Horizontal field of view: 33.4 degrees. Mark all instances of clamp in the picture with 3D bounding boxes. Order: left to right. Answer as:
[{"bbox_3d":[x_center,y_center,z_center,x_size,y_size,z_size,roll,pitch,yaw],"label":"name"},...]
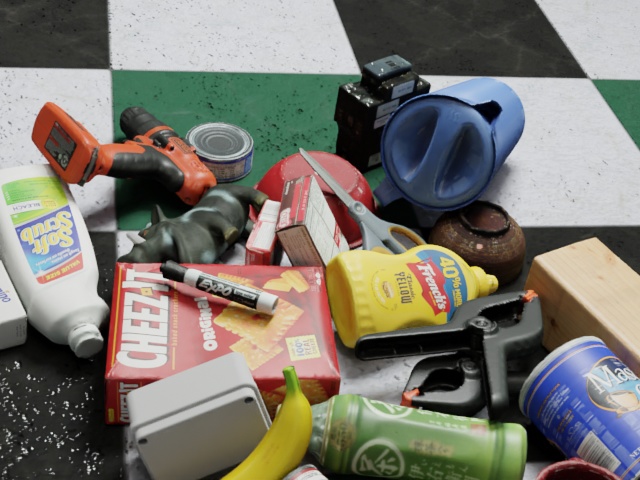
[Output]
[{"bbox_3d":[0.144,0.130,1.060,0.171,0.039,0.120,-10,31,-25],"label":"clamp"},{"bbox_3d":[0.146,0.095,1.044,0.165,0.036,0.209,18,30,29],"label":"clamp"}]

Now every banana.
[{"bbox_3d":[-0.070,0.195,0.884,0.069,0.037,0.198,44,87,0],"label":"banana"}]

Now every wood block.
[{"bbox_3d":[0.304,0.101,1.082,0.090,0.091,0.206,-15,45,-27],"label":"wood block"}]

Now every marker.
[{"bbox_3d":[-0.098,0.045,1.018,0.121,0.020,0.020,18,39,14],"label":"marker"}]

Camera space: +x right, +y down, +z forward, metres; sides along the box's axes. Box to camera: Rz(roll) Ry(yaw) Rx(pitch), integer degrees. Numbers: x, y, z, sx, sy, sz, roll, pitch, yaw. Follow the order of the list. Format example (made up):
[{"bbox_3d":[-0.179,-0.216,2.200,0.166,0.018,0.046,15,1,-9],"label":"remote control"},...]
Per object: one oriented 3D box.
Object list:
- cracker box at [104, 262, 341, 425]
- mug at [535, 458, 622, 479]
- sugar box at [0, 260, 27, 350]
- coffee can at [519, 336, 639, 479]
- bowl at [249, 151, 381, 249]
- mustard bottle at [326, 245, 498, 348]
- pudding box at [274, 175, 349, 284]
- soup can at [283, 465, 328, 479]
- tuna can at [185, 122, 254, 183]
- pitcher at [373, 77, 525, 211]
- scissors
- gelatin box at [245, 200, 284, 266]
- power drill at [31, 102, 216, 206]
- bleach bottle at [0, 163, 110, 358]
[{"bbox_3d":[-0.095,0.096,1.028,0.213,0.072,0.164,2,38,-8],"label":"cracker box"},{"bbox_3d":[0.214,0.239,0.900,0.093,0.081,0.117,9,39,0],"label":"mug"},{"bbox_3d":[-0.379,0.078,1.019,0.175,0.048,0.093,-11,42,-28],"label":"sugar box"},{"bbox_3d":[0.265,0.172,0.976,0.102,0.103,0.140,-15,44,-27],"label":"coffee can"},{"bbox_3d":[-0.004,-0.056,1.249,0.162,0.055,0.162,6,39,-5],"label":"bowl"},{"bbox_3d":[0.104,0.054,1.111,0.191,0.058,0.096,-4,71,-28],"label":"mustard bottle"},{"bbox_3d":[-0.007,0.001,1.130,0.039,0.113,0.090,-15,34,19],"label":"pudding box"},{"bbox_3d":[0.008,0.241,0.869,0.102,0.068,0.068,36,46,30],"label":"soup can"},{"bbox_3d":[-0.124,-0.109,1.308,0.086,0.034,0.086,5,39,-4],"label":"tuna can"},{"bbox_3d":[0.163,-0.121,1.282,0.149,0.145,0.242,9,19,20],"label":"pitcher"},{"bbox_3d":[0.039,-0.015,1.181,0.201,0.016,0.096,35,53,-3],"label":"scissors"},{"bbox_3d":[-0.059,0.012,1.138,0.030,0.073,0.089,12,39,6],"label":"gelatin box"},{"bbox_3d":[-0.230,-0.109,1.220,0.187,0.057,0.185,3,31,-47],"label":"power drill"},{"bbox_3d":[-0.271,0.022,1.096,0.102,0.068,0.251,-9,45,-30],"label":"bleach bottle"}]
